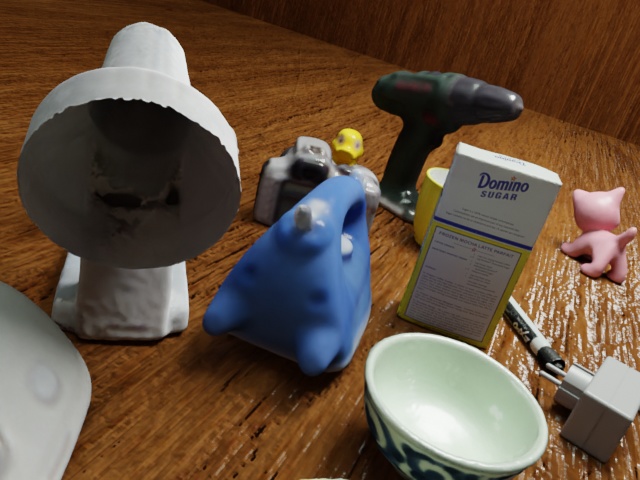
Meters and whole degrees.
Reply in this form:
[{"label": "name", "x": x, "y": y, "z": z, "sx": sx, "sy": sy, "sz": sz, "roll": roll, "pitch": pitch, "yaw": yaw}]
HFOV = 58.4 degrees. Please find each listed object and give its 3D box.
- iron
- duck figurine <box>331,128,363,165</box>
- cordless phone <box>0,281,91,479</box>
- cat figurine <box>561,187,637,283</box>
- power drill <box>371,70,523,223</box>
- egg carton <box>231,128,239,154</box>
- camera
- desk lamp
[{"label": "iron", "x": 0.005, "y": 0.002, "z": 0.500, "sx": 0.118, "sy": 0.141, "sz": 0.259, "roll": 21, "pitch": 25, "yaw": 9}, {"label": "duck figurine", "x": 0.038, "y": -0.125, "z": 0.857, "sx": 0.077, "sy": 0.086, "sz": 0.104, "roll": 17, "pitch": 24, "yaw": 1}, {"label": "cordless phone", "x": -0.159, "y": 0.043, "z": 0.259, "sx": 0.094, "sy": 0.185, "sz": 0.147, "roll": 11, "pitch": 25, "yaw": -11}, {"label": "cat figurine", "x": 0.406, "y": -0.019, "z": 0.823, "sx": 0.067, "sy": 0.118, "sz": 0.127, "roll": 10, "pitch": 25, "yaw": -13}, {"label": "power drill", "x": 0.152, "y": -0.134, "z": 0.799, "sx": 0.076, "sy": 0.208, "sz": 0.228, "roll": -8, "pitch": 34, "yaw": -42}, {"label": "egg carton", "x": -0.185, "y": -0.128, "z": 0.744, "sx": 0.107, "sy": 0.069, "sz": 0.151, "roll": 32, "pitch": 29, "yaw": 32}, {"label": "camera", "x": -0.003, "y": -0.076, "z": 0.710, "sx": 0.143, "sy": 0.101, "sz": 0.136, "roll": 12, "pitch": 25, "yaw": -9}, {"label": "desk lamp", "x": -0.132, "y": -0.033, "z": 0.401, "sx": 0.118, "sy": 0.213, "sz": 0.202, "roll": 7, "pitch": 26, "yaw": -20}]
